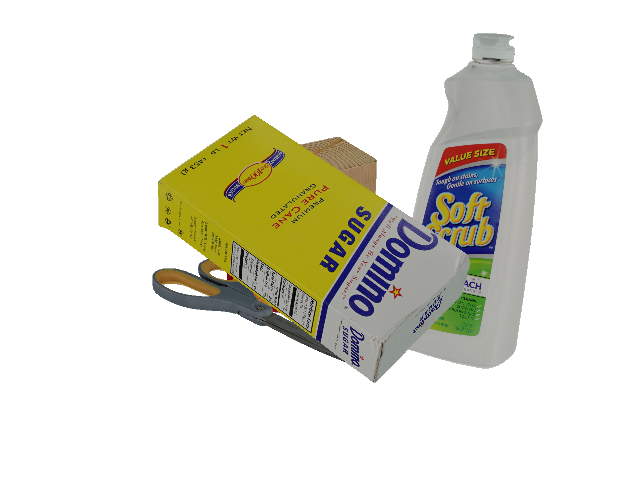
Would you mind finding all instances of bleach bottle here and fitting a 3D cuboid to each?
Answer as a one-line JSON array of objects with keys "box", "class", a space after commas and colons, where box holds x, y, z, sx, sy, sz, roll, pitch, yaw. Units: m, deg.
[{"box": [0.114, -0.033, 0.825, 0.103, 0.251, 0.067, 13, 20, 30], "class": "bleach bottle"}]

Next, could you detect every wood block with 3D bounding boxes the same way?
[{"box": [0.005, -0.006, 1.275, 0.090, 0.206, 0.090, -15, 31, -26], "class": "wood block"}]

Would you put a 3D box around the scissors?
[{"box": [-0.048, 0.052, 0.902, 0.202, 0.016, 0.096, 16, 26, 22], "class": "scissors"}]

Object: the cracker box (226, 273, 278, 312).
[{"box": [0.033, 0.028, 1.071, 0.214, 0.072, 0.164, 6, 16, 16], "class": "cracker box"}]

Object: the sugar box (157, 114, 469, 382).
[{"box": [-0.006, -0.001, 0.651, 0.176, 0.048, 0.093, 32, 52, 23], "class": "sugar box"}]
